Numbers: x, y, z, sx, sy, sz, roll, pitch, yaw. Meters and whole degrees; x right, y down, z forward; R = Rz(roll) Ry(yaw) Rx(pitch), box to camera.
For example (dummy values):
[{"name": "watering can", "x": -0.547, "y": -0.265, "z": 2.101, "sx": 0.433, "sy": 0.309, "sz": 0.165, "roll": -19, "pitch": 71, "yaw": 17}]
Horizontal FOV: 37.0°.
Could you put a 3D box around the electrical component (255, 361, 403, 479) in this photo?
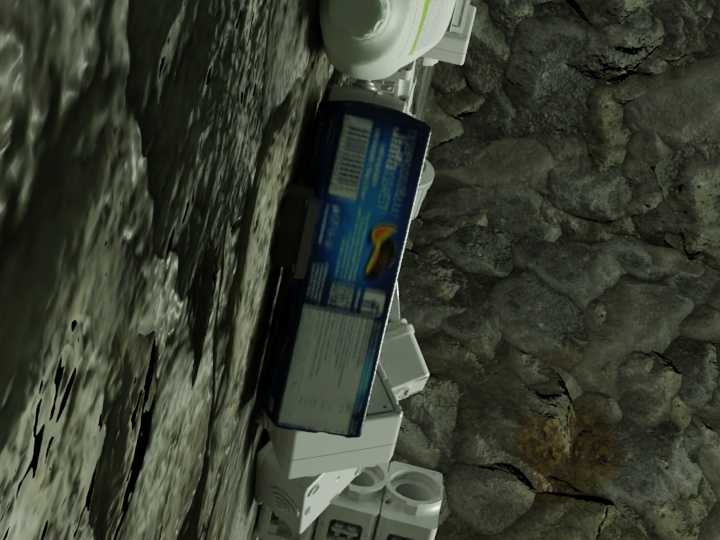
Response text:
[{"name": "electrical component", "x": -0.027, "y": 0.104, "z": 0.750, "sx": 0.061, "sy": 0.096, "sz": 0.061, "roll": -116, "pitch": -152, "yaw": -44}]

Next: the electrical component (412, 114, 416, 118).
[{"name": "electrical component", "x": 0.033, "y": -0.122, "z": 1.119, "sx": 0.042, "sy": 0.064, "sz": 0.081, "roll": -73, "pitch": 176, "yaw": -68}]

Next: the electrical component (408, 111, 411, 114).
[{"name": "electrical component", "x": 0.019, "y": -0.119, "z": 0.970, "sx": 0.047, "sy": 0.055, "sz": 0.055, "roll": -65, "pitch": 168, "yaw": -58}]

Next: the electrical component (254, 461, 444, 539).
[{"name": "electrical component", "x": -0.007, "y": 0.203, "z": 0.949, "sx": 0.089, "sy": 0.150, "sz": 0.061, "roll": -70, "pitch": 174, "yaw": -67}]

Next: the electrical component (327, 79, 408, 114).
[{"name": "electrical component", "x": 0.003, "y": -0.084, "z": 0.734, "sx": 0.062, "sy": 0.061, "sz": 0.096, "roll": -30, "pitch": 133, "yaw": -86}]

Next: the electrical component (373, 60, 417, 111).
[{"name": "electrical component", "x": 0.030, "y": -0.176, "z": 1.022, "sx": 0.081, "sy": 0.042, "sz": 0.063, "roll": -74, "pitch": 174, "yaw": -50}]

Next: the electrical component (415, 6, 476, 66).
[{"name": "electrical component", "x": 0.067, "y": -0.230, "z": 1.076, "sx": 0.075, "sy": 0.083, "sz": 0.047, "roll": 97, "pitch": 6, "yaw": -63}]

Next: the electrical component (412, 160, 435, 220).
[{"name": "electrical component", "x": 0.029, "y": -0.087, "z": 1.057, "sx": 0.080, "sy": 0.080, "sz": 0.051, "roll": -73, "pitch": 180, "yaw": -56}]

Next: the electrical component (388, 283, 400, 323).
[{"name": "electrical component", "x": 0.000, "y": 0.000, "z": 0.969, "sx": 0.108, "sy": 0.060, "sz": 0.108, "roll": 174, "pitch": -90, "yaw": -89}]

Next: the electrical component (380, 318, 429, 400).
[{"name": "electrical component", "x": 0.001, "y": 0.095, "z": 0.954, "sx": 0.108, "sy": 0.109, "sz": 0.056, "roll": 91, "pitch": -22, "yaw": -76}]

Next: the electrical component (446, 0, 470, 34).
[{"name": "electrical component", "x": 0.053, "y": -0.237, "z": 0.945, "sx": 0.064, "sy": 0.081, "sz": 0.042, "roll": -132, "pitch": -128, "yaw": -66}]

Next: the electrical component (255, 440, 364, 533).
[{"name": "electrical component", "x": -0.034, "y": 0.148, "z": 0.838, "sx": 0.100, "sy": 0.048, "sz": 0.099, "roll": -42, "pitch": 159, "yaw": -30}]
